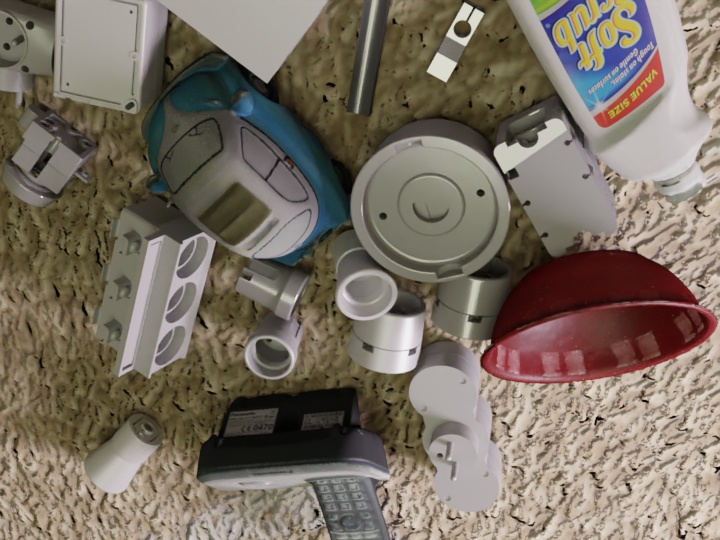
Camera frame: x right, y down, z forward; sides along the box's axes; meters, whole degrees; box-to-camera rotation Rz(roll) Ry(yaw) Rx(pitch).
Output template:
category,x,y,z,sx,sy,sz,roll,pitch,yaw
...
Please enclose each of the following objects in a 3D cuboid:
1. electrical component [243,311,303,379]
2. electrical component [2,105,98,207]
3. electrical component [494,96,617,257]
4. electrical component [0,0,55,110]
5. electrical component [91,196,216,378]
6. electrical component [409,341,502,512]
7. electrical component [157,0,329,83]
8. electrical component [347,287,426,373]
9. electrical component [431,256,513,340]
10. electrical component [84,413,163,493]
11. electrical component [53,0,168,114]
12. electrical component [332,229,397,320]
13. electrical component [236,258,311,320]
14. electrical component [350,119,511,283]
category,x,y,z,sx,sy,sz,roll,pitch,yaw
electrical component,-0.066,0.056,0.834,0.040,0.046,0.040,4,118,9
electrical component,-0.232,-0.080,0.796,0.066,0.048,0.055,39,110,-10
electrical component,0.133,-0.065,0.728,0.050,0.055,0.089,-25,110,21
electrical component,-0.248,-0.152,0.762,0.077,0.044,0.079,18,119,1
electrical component,-0.158,0.011,0.817,0.063,0.079,0.121,30,121,20
electrical component,0.074,0.132,0.830,0.052,0.073,0.138,-9,115,15
electrical component,-0.099,-0.224,0.687,0.186,0.060,0.105,36,118,-9
electrical component,0.021,0.043,0.807,0.055,0.055,0.047,12,115,4
electrical component,0.083,0.017,0.782,0.055,0.055,0.047,11,115,5
electrical component,-0.198,0.153,0.913,0.044,0.044,0.065,40,112,-11
electrical component,-0.167,-0.164,0.731,0.062,0.061,0.096,13,119,4
electrical component,0.000,0.000,0.781,0.044,0.065,0.044,-5,125,-7
electrical component,-0.066,0.011,0.815,0.046,0.040,0.040,25,119,3
electrical component,0.051,-0.052,0.747,0.108,0.060,0.108,4,118,9
